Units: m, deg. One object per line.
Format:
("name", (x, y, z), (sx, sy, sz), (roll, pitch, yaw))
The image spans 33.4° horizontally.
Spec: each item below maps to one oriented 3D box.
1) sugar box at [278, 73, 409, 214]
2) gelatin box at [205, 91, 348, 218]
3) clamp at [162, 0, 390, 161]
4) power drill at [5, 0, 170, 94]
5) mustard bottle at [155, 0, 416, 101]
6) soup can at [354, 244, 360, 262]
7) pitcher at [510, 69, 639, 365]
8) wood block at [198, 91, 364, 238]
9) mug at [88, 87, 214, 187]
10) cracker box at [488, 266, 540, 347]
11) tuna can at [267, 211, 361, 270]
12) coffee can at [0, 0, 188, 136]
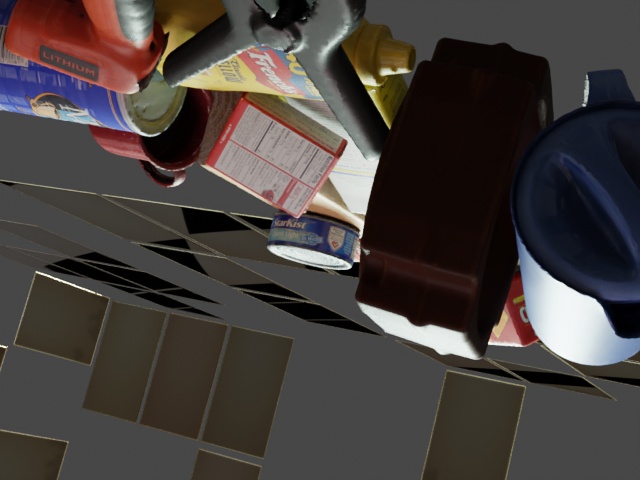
("sugar box", (0.039, -0.082, 0.854), (0.093, 0.048, 0.176), (9, 154, 31))
("gelatin box", (-0.034, -0.069, 0.826), (0.089, 0.030, 0.073), (30, 130, -5))
("clamp", (-0.013, -0.128, 0.650), (0.164, 0.036, 0.210), (23, 151, -1))
("power drill", (-0.160, -0.172, 0.639), (0.184, 0.057, 0.188), (21, 157, 0))
("mustard bottle", (-0.026, -0.135, 0.741), (0.192, 0.058, 0.096), (10, 156, 22))
("soup can", (0.053, -0.006, 1.307), (0.068, 0.068, 0.102), (21, 169, -33))
("pitcher", (0.202, 0.001, 0.758), (0.145, 0.149, 0.242), (40, 172, 20))
("wood block", (-0.006, -0.072, 0.970), (0.091, 0.090, 0.205), (7, 167, 33))
("mug", (-0.152, -0.103, 0.966), (0.082, 0.093, 0.117), (13, 128, 41))
("cracker box", (0.214, 0.048, 1.130), (0.164, 0.072, 0.214), (-23, -174, -19))
("tuna can", (-0.007, 0.001, 1.012), (0.086, 0.034, 0.086), (13, 170, 2))
("coffee can", (-0.183, -0.140, 0.812), (0.140, 0.103, 0.102), (11, 169, 19))
